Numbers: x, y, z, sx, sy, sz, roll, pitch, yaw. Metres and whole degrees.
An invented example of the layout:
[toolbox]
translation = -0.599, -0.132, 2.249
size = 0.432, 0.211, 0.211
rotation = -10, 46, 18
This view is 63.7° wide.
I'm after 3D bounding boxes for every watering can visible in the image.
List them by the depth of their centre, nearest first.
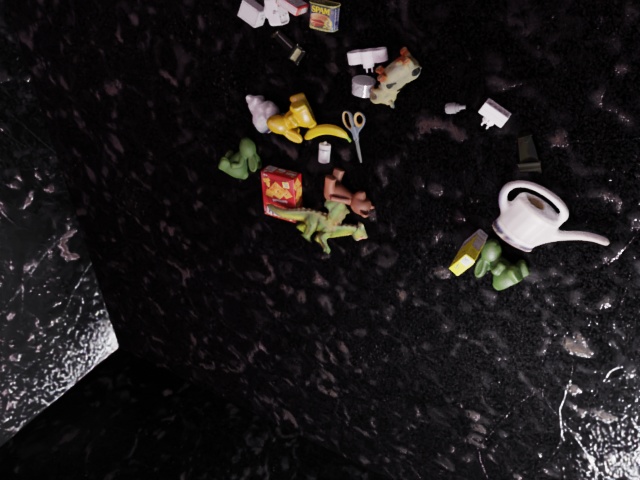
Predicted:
[watering can]
translation = 0.705, -0.043, 1.637
size = 0.349, 0.106, 0.219
rotation = 39, 134, 8

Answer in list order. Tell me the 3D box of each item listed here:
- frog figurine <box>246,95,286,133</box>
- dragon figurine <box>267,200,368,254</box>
[frog figurine]
translation = -0.226, -0.493, 1.975
size = 0.158, 0.125, 0.136
rotation = 41, 154, -11
[dragon figurine]
translation = 0.006, -0.104, 2.076
size = 0.410, 0.123, 0.240
rotation = 35, 104, 1
